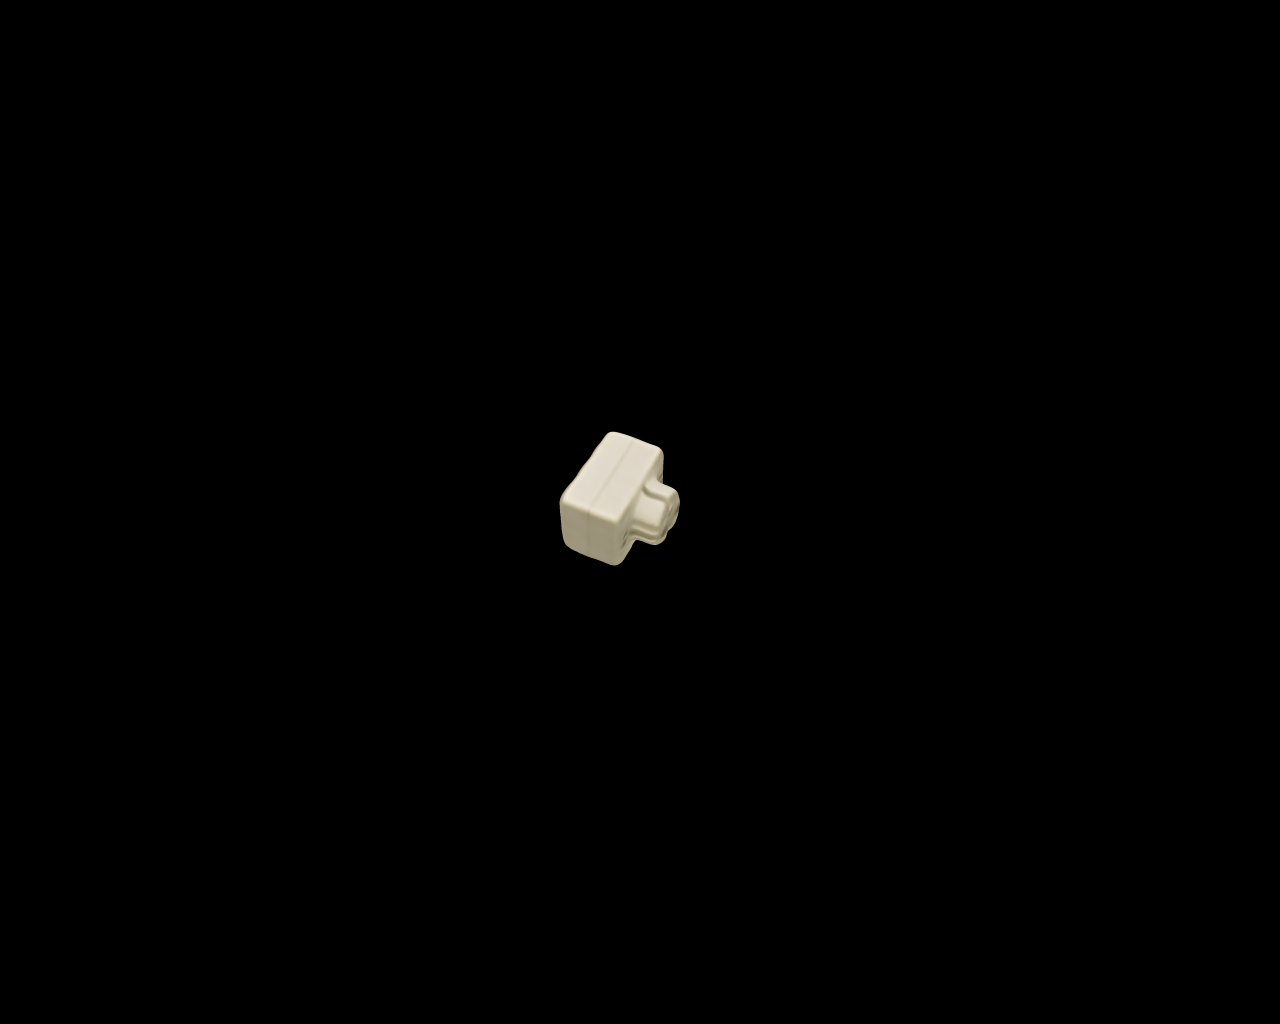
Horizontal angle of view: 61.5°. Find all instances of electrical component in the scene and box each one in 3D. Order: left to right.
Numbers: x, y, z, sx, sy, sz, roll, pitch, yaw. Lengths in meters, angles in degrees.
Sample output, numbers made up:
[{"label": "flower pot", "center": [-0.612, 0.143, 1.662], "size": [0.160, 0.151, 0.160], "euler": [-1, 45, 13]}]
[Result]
[{"label": "electrical component", "center": [0.001, -0.003, 0.650], "size": [0.077, 0.066, 0.047], "euler": [21, -36, 16]}]
